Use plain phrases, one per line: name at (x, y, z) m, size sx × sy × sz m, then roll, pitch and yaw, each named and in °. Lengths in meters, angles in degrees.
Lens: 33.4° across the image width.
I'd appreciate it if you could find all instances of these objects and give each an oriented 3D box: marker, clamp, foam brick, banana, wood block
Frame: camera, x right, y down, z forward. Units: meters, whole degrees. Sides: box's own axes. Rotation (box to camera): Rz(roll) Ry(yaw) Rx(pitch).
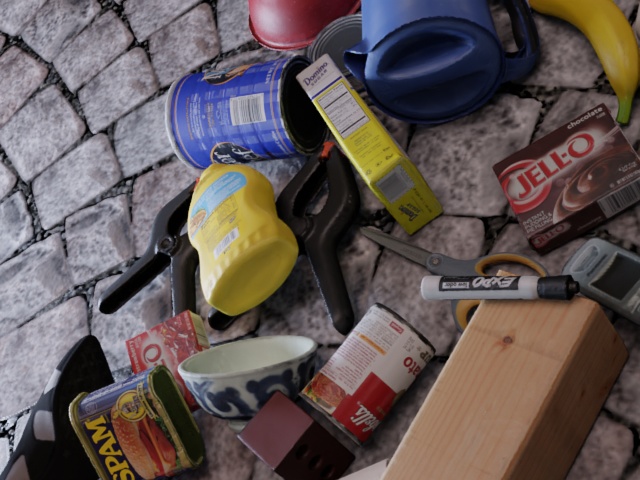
marker at (0.133, 0.036, 0.793) m, size 0.121 × 0.020 × 0.020 m, roll -2°, pitch 59°, yaw 32°
clamp at (-0.143, 0.019, 1.086) m, size 0.120 × 0.039 × 0.171 m, roll 23°, pitch 77°, yaw 29°
foam brick at (-0.018, 0.170, 0.877) m, size 0.053 × 0.078 × 0.051 m, roll -49°, pitch 46°, yaw -7°
clamp at (-0.007, 0.001, 1.010) m, size 0.165 × 0.036 × 0.210 m, roll 7°, pitch 64°, yaw 40°
banana at (0.244, -0.193, 0.974) m, size 0.070 × 0.037 × 0.198 m, roll -57°, pitch 36°, yaw 34°
wood block at (0.135, 0.139, 0.794) m, size 0.091 × 0.090 × 0.206 m, roll 20°, pitch 72°, yaw 40°

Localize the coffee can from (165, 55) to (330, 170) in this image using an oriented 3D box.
coffee can at (-0.073, -0.130, 1.099) m, size 0.141 × 0.102 × 0.102 m, roll -4°, pitch 57°, yaw 29°

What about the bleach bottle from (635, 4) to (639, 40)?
bleach bottle at (0.330, -0.148, 0.890) m, size 0.103 × 0.068 × 0.251 m, roll -22°, pitch 48°, yaw 21°

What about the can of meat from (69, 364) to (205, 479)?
can of meat at (-0.160, 0.171, 0.952) m, size 0.084 × 0.102 × 0.057 m, roll -23°, pitch 8°, yaw 12°

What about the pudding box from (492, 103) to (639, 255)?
pudding box at (0.214, -0.052, 0.910) m, size 0.113 × 0.039 × 0.090 m, roll -29°, pitch 49°, yaw 13°

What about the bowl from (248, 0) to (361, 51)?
bowl at (-0.024, -0.295, 1.215) m, size 0.162 × 0.055 × 0.162 m, roll -16°, pitch 52°, yaw 22°

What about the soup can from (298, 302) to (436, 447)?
soup can at (0.040, 0.111, 0.888) m, size 0.102 × 0.068 × 0.069 m, roll -50°, pitch 48°, yaw -8°

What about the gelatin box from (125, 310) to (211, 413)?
gelatin box at (-0.136, 0.121, 1.002) m, size 0.073 × 0.030 × 0.089 m, roll -27°, pitch 64°, yaw 12°

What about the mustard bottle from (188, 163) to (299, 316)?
mustard bottle at (-0.083, -0.019, 1.021) m, size 0.096 × 0.058 × 0.192 m, roll -46°, pitch 35°, yaw 16°

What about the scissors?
scissors at (0.103, 0.039, 0.933) m, size 0.202 × 0.016 × 0.096 m, roll 8°, pitch 64°, yaw 36°

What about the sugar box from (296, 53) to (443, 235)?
sugar box at (0.044, -0.092, 1.008) m, size 0.048 × 0.093 × 0.176 m, roll -38°, pitch 47°, yaw 4°

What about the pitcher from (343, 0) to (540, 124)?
pitcher at (0.111, -0.242, 1.057) m, size 0.145 × 0.149 × 0.243 m, roll -31°, pitch 43°, yaw 30°

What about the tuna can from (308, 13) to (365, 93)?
tuna can at (0.033, -0.195, 1.125) m, size 0.086 × 0.033 × 0.086 m, roll -16°, pitch 52°, yaw 22°
